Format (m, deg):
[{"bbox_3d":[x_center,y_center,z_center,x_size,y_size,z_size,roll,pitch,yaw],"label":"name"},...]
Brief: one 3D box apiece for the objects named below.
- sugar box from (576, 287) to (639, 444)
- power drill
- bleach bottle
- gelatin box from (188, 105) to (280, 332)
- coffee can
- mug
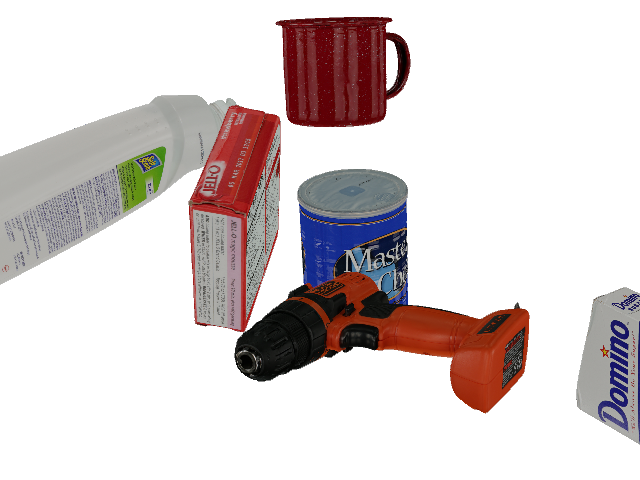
[{"bbox_3d":[0.257,0.109,0.719,0.048,0.093,0.176,-16,29,-38],"label":"sugar box"},{"bbox_3d":[0.050,0.076,0.805,0.188,0.057,0.184,11,20,27],"label":"power drill"},{"bbox_3d":[-0.174,-0.048,0.841,0.250,0.068,0.103,-27,-28,-22],"label":"bleach bottle"},{"bbox_3d":[-0.042,-0.010,0.534,0.030,0.073,0.089,10,-43,6],"label":"gelatin box"},{"bbox_3d":[0.033,0.015,1.017,0.103,0.140,0.103,-2,26,1],"label":"coffee can"},{"bbox_3d":[0.022,-0.138,0.863,0.117,0.081,0.093,-10,16,-31],"label":"mug"}]
